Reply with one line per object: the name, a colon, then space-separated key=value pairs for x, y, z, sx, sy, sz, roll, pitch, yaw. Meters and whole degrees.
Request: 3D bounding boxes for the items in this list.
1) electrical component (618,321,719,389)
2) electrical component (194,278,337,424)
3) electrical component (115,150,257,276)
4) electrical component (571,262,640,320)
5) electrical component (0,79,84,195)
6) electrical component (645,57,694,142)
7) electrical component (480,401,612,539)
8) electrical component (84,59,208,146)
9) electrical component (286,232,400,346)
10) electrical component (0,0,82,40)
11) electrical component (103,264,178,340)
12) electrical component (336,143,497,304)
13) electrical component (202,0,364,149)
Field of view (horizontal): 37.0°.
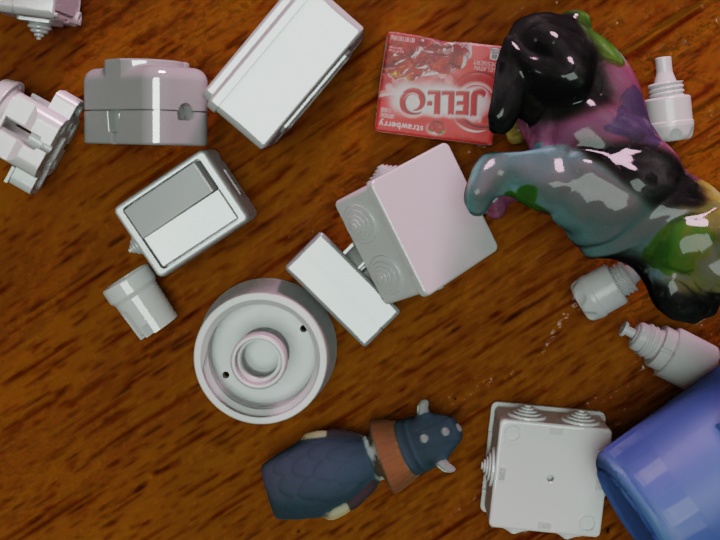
electrical component: x=0.231 y=0.061 z=0.805 sx=0.078 sy=0.040 sz=0.040 roll=27 pitch=97 yaw=-1
electrical component: x=-0.073 y=0.063 z=0.805 sx=0.108 sy=0.060 sz=0.108 roll=0 pitch=97 yaw=2
electrical component: x=-0.134 y=-0.039 z=0.794 sx=0.096 sy=0.061 sz=0.061 roll=-33 pitch=95 yaw=5
electrical component: x=0.190 y=0.010 z=0.800 sx=0.061 sy=0.035 sz=0.035 roll=-31 pitch=95 yaw=13
electrical component: x=-0.248 y=-0.104 z=0.793 sx=0.057 sy=0.058 sz=0.078 roll=30 pitch=97 yaw=-5
electrical component: x=0.224 y=-0.125 z=0.786 sx=0.035 sy=0.035 sz=0.061 roll=-6 pitch=95 yaw=3
electrical component: x=0.141 y=0.151 z=0.814 sx=0.100 sy=0.048 sz=0.099 roll=5 pitch=97 yaw=1
electrical component: x=-0.154 y=-0.119 z=0.770 sx=0.095 sy=0.054 sz=0.059 roll=7 pitch=99 yaw=43
electrical component: x=0.000 y=0.000 z=0.802 sx=0.076 sy=0.047 sz=0.083 roll=-45 pitch=94 yaw=0
electrical component: x=-0.237 y=-0.216 z=0.776 sx=0.061 sy=0.061 sz=0.096 roll=8 pitch=97 yaw=1
electrical component: x=-0.165 y=0.025 z=0.814 sx=0.040 sy=0.040 sz=0.046 roll=-32 pitch=99 yaw=5
electrical component: x=0.040 y=-0.032 z=0.775 sx=0.048 sy=0.100 sz=0.099 roll=-21 pitch=98 yaw=49
electrical component: x=-0.051 y=-0.143 z=0.756 sx=0.056 sy=0.108 sz=0.108 roll=40 pitch=96 yaw=-6
